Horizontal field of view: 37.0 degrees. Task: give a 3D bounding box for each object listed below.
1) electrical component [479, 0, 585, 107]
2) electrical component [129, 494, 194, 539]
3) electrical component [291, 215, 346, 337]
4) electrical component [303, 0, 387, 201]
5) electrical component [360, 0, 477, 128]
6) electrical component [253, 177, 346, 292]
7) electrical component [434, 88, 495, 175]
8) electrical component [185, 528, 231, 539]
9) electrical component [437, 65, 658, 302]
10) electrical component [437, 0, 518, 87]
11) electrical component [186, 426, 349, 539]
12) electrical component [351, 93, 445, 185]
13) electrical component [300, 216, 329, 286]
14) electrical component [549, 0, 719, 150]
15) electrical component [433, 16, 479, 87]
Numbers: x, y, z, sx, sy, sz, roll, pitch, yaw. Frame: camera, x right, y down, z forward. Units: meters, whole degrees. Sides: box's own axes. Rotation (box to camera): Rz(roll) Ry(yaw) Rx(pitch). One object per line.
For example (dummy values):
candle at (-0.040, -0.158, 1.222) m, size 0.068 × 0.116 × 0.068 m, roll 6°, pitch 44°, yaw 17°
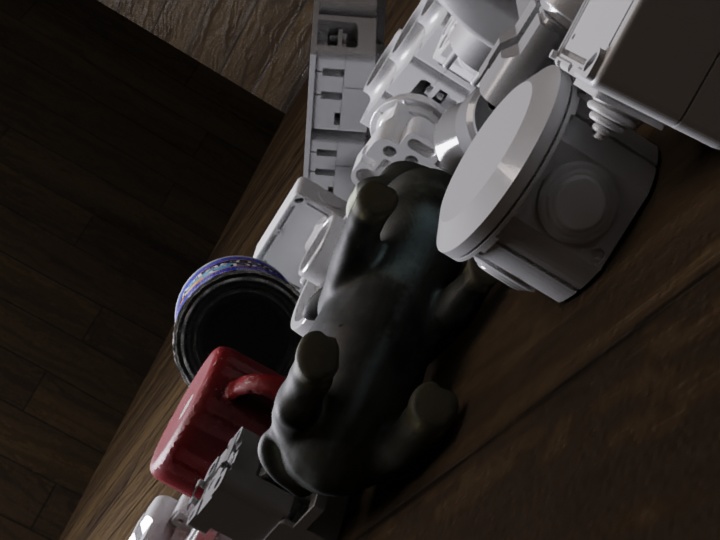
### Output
electrical component at (0.089, -0.092, 0.459) m, size 0.057 × 0.058 × 0.078 m, roll -58°, pitch 10°, yaw 26°
electrical component at (-0.130, 0.194, 0.720) m, size 0.078 × 0.058 × 0.057 m, roll -53°, pitch 9°, yaw 34°
electrical component at (0.000, 0.000, 0.621) m, size 0.108 × 0.060 × 0.108 m, roll -57°, pitch 10°, yaw 16°
electrical component at (-0.015, -0.156, 0.942) m, size 0.186 × 0.060 × 0.105 m, roll 98°, pitch 175°, yaw -55°
electrical component at (0.061, -0.160, 0.776) m, size 0.089 × 0.062 × 0.150 m, roll -65°, pitch 11°, yaw -28°
electrical component at (-0.051, -0.024, 0.942) m, size 0.096 × 0.062 × 0.061 m, roll -56°, pitch 10°, yaw 18°
electrical component at (0.066, -0.069, 0.538) m, size 0.045 × 0.045 × 0.055 m, roll -62°, pitch 10°, yaw -12°
electrical component at (-0.089, 0.173, 0.609) m, size 0.066 × 0.048 × 0.055 m, roll -57°, pitch 3°, yaw 18°
electrical component at (0.068, -0.031, 0.402) m, size 0.080 × 0.051 × 0.080 m, roll -57°, pitch 10°, yaw 16°
electrical component at (0.075, -0.133, 0.587) m, size 0.079 × 0.077 × 0.043 m, roll -51°, pitch 14°, yaw 42°
electrical component at (-0.044, 0.111, 0.512) m, size 0.081 × 0.064 × 0.042 m, roll -52°, pitch 11°, yaw 37°
electrical component at (0.031, -0.079, 0.712) m, size 0.078 × 0.058 × 0.057 m, roll -50°, pitch 17°, yaw 46°
electrical component at (-0.031, -0.013, 0.889) m, size 0.061 × 0.035 × 0.035 m, roll -59°, pitch 10°, yaw 22°
electrical component at (0.107, -0.080, 0.340) m, size 0.061 × 0.061 × 0.096 m, roll -94°, pitch 30°, yaw -73°
electrical component at (0.085, -0.146, 0.651) m, size 0.080 × 0.051 × 0.080 m, roll -57°, pitch 10°, yaw 16°
